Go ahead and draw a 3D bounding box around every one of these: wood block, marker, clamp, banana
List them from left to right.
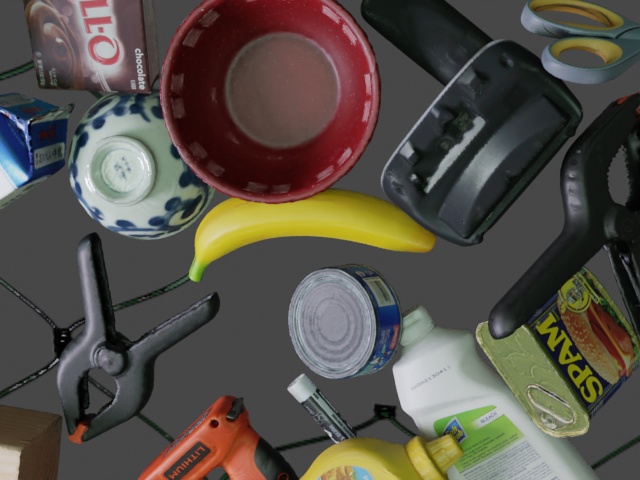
[{"bbox_3d":[-0.325,0.178,0.863,0.206,0.090,0.090,9,100,7],"label":"wood block"},{"bbox_3d":[-0.152,0.089,0.850,0.120,0.039,0.171,19,108,10],"label":"clamp"},{"bbox_3d":[-0.013,-0.011,0.813,0.198,0.037,0.069,-6,135,12],"label":"banana"},{"bbox_3d":[0.021,0.157,0.846,0.020,0.020,0.121,-41,92,12],"label":"marker"},{"bbox_3d":[0.210,0.000,0.748,0.164,0.036,0.210,26,73,-22],"label":"clamp"}]

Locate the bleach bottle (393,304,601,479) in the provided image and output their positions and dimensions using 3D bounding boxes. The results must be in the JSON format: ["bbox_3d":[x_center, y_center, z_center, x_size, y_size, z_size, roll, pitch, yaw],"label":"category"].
[{"bbox_3d":[0.141,0.155,0.807,0.103,0.068,0.251,-34,91,11],"label":"bleach bottle"}]

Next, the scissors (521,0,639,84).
[{"bbox_3d":[0.237,-0.128,0.739,0.202,0.096,0.016,14,137,7],"label":"scissors"}]

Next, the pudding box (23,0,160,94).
[{"bbox_3d":[-0.169,-0.167,0.790,0.090,0.039,0.113,4,124,8],"label":"pudding box"}]

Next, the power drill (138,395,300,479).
[{"bbox_3d":[-0.055,0.232,0.852,0.187,0.057,0.184,44,99,-4],"label":"power drill"}]

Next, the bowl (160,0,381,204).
[{"bbox_3d":[-0.033,-0.109,0.789,0.162,0.055,0.162,1,100,8],"label":"bowl"}]

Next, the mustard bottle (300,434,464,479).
[{"bbox_3d":[0.021,0.201,0.783,0.192,0.058,0.096,-34,94,7],"label":"mustard bottle"}]

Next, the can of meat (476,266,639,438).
[{"bbox_3d":[0.176,0.077,0.772,0.083,0.058,0.102,-37,94,-31],"label":"can of meat"}]

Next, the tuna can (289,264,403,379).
[{"bbox_3d":[0.018,0.061,0.803,0.086,0.033,0.086,2,94,38],"label":"tuna can"}]
